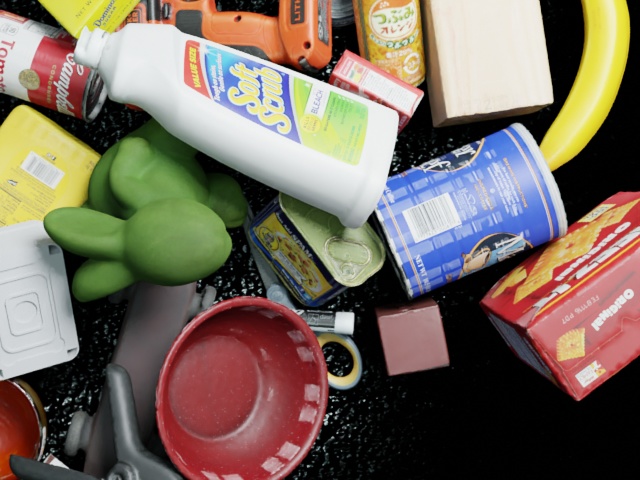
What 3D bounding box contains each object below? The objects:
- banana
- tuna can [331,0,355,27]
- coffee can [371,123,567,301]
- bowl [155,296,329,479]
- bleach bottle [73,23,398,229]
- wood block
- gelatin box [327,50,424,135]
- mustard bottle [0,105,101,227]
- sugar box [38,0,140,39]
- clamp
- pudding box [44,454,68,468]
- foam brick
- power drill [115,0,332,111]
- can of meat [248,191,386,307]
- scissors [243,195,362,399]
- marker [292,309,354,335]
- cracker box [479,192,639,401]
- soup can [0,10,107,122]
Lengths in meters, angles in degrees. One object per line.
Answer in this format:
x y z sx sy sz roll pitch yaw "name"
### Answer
0.229 -0.153 0.920 0.070 0.037 0.198 6 90 15 "banana"
0.013 -0.230 0.920 0.086 0.034 0.086 0 91 1 "tuna can"
0.119 -0.023 0.888 0.140 0.103 0.103 -23 91 1 "coffee can"
-0.073 0.126 0.882 0.161 0.055 0.162 -1 91 -34 "bowl"
-0.068 -0.099 0.822 0.250 0.068 0.102 21 53 -9 "bleach bottle"
0.128 -0.205 0.891 0.090 0.091 0.206 -8 91 0 "wood block"
0.038 -0.112 0.894 0.073 0.089 0.030 29 68 -1 "gelatin box"
-0.271 -0.013 0.913 0.096 0.058 0.191 35 91 -16 "mustard bottle"
-0.218 -0.249 0.885 0.176 0.048 0.093 44 97 18 "sugar box"
-0.167 0.196 0.847 0.120 0.039 0.171 -38 66 1 "clamp"
-0.228 0.252 0.910 0.090 0.039 0.114 38 116 -1 "pudding box"
0.076 0.081 0.902 0.053 0.078 0.051 -10 92 1 "foam brick"
-0.086 -0.205 0.893 0.188 0.057 0.184 -2 91 17 "power drill"
-0.006 0.001 0.892 0.057 0.084 0.102 -37 90 -31 "can of meat"
-0.017 0.053 0.932 0.096 0.016 0.202 -6 92 4 "scissors"
-0.032 0.067 0.915 0.121 0.020 0.020 4 91 4 "marker"
0.220 0.033 0.832 0.164 0.213 0.072 -38 92 1 "cracker box"
-0.234 -0.148 0.906 0.102 0.068 0.068 19 91 1 "soup can"
